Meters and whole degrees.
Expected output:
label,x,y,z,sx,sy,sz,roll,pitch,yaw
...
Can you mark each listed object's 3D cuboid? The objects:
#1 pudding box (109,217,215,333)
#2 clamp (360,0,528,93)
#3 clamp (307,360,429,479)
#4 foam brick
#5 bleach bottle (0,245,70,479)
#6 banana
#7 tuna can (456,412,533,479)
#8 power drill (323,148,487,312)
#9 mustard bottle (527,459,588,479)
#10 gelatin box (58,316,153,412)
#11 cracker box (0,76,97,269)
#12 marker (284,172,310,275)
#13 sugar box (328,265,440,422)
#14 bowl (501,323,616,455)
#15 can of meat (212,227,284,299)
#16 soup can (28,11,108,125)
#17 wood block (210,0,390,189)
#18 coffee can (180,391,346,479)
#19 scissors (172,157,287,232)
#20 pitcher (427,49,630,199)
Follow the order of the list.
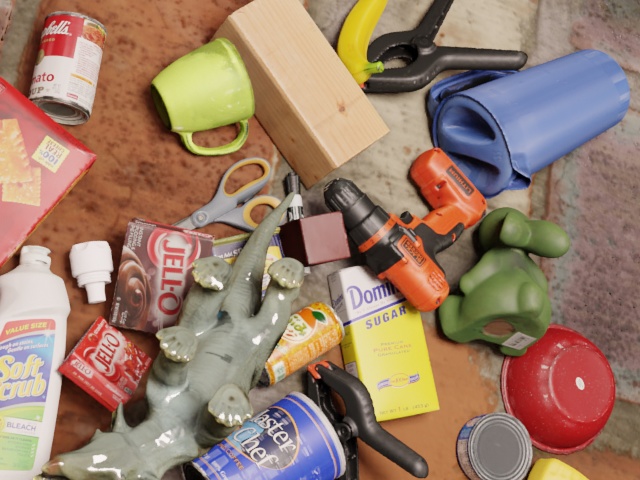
label,x,y,z,sx,sy,sz,roll,pitch,yaw
pudding box,-0.164,0.040,1.111,0.090,0.039,0.113,12,100,-4
clamp,0.127,-0.239,1.316,0.209,0.036,0.165,-20,54,-11
clamp,0.044,0.205,1.154,0.039,0.120,0.171,-12,78,-62
foam brick,-0.008,0.001,1.171,0.051,0.078,0.053,-10,88,-22
bleach bottle,-0.306,0.127,1.051,0.102,0.068,0.251,10,71,-20
banana,0.051,-0.239,1.277,0.037,0.070,0.197,56,25,-36
tuna can,0.203,0.246,1.247,0.086,0.034,0.086,5,75,-21
power drill,0.104,-0.030,1.233,0.184,0.057,0.187,49,47,-6
mustard bottle,0.254,0.356,1.227,0.096,0.058,0.191,39,65,-15
gelatin box,-0.215,0.125,1.078,0.073,0.089,0.030,41,110,-8
cracker box,-0.356,-0.055,1.069,0.164,0.072,0.213,41,66,-8
marker,-0.027,-0.019,1.226,0.020,0.020,0.121,-2,78,-23
sugar box,0.072,0.116,1.219,0.093,0.048,0.176,-7,81,-24
bowl,0.302,0.177,1.294,0.162,0.055,0.162,6,75,-21
can of meat,-0.084,0.039,1.167,0.102,0.058,0.084,-13,84,-25
soup can,-0.269,-0.182,1.139,0.068,0.069,0.102,13,73,-19
wood block,-0.026,-0.175,1.226,0.090,0.090,0.206,-36,92,-27
coffee can,-0.059,0.235,1.103,0.140,0.103,0.103,-28,89,-26
scissors,-0.116,-0.014,1.189,0.096,0.016,0.201,47,65,-6
pitcher,0.262,-0.160,1.330,0.242,0.145,0.149,-26,100,-29
